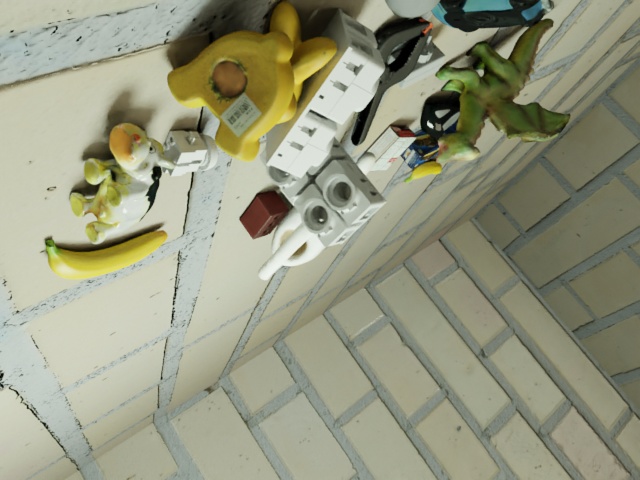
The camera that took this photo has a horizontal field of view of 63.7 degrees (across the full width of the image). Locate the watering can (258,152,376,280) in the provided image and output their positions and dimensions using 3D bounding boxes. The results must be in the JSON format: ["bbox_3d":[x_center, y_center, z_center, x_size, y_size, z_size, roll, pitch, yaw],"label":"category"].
[{"bbox_3d":[0.003,-0.052,1.026,0.343,0.104,0.227,-46,-178,20],"label":"watering can"}]

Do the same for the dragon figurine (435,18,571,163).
[{"bbox_3d":[0.382,-0.286,1.021,0.412,0.246,0.120,-32,159,-8],"label":"dragon figurine"}]
